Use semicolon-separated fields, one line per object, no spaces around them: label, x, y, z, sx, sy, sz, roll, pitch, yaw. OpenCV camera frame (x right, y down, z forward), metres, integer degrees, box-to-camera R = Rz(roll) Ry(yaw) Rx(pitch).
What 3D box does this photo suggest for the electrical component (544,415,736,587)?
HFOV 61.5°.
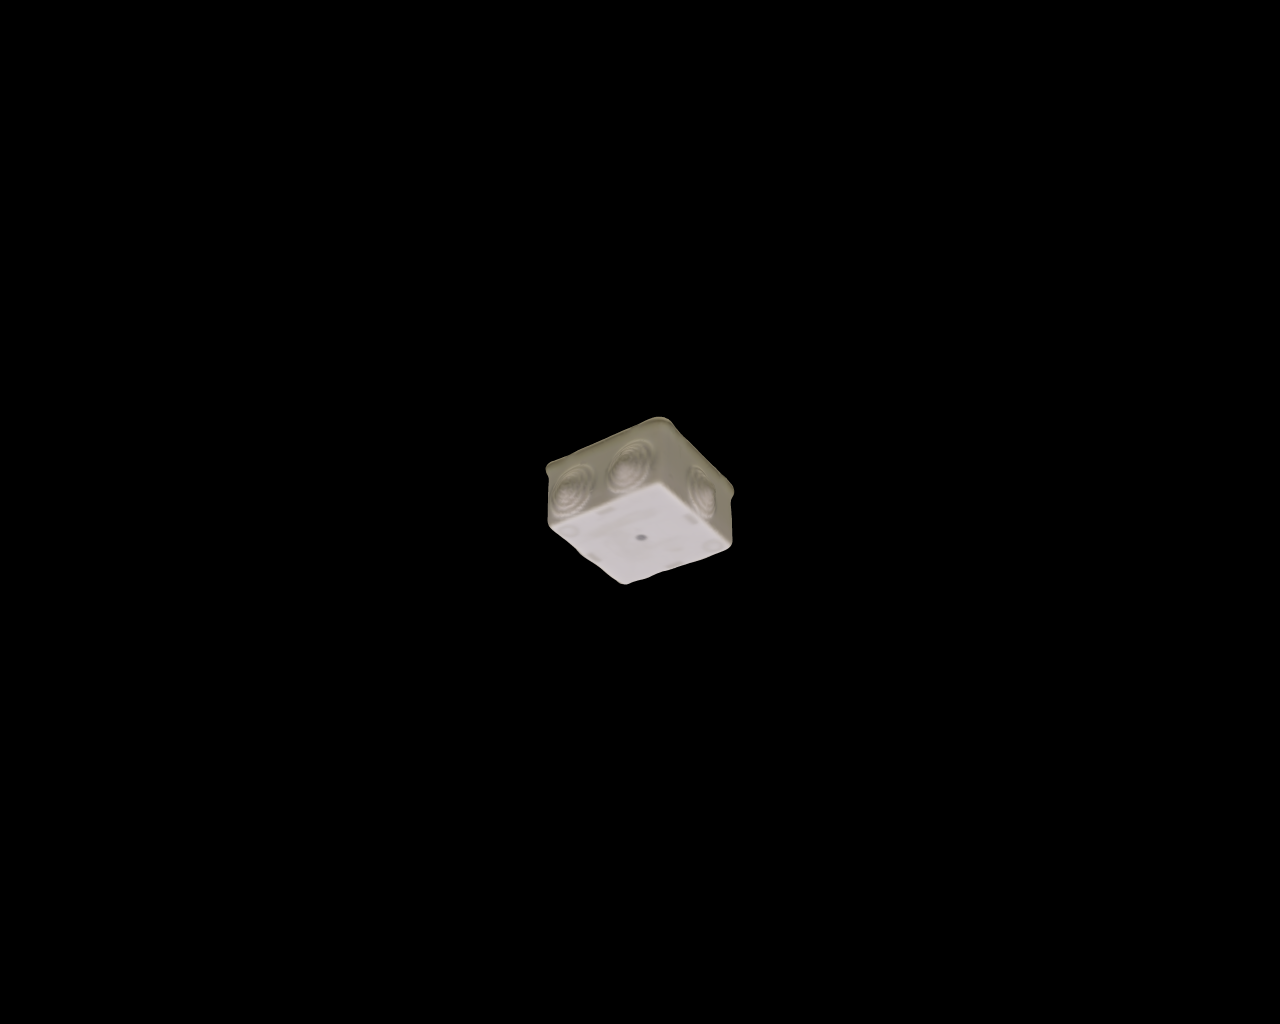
electrical component;0.001;-0.003;0.650;0.099;0.048;0.099;-21;-40;26
